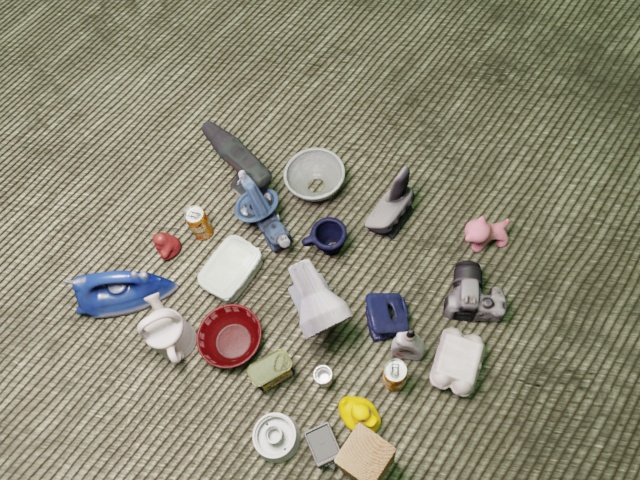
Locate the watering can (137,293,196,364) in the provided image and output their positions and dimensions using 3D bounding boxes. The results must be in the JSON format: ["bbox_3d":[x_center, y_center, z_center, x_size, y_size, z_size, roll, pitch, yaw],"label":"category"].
[{"bbox_3d":[-0.372,0.208,1.356,0.172,0.194,0.101,39,74,21],"label":"watering can"}]

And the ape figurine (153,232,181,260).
[{"bbox_3d":[-0.413,0.009,1.515,0.076,0.092,0.078,-6,63,3],"label":"ape figurine"}]

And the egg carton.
[{"bbox_3d":[0.318,0.281,1.322,0.107,0.069,0.150,16,67,13],"label":"egg carton"}]

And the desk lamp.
[{"bbox_3d":[-0.011,0.145,1.340,0.118,0.214,0.203,-26,64,-7],"label":"desk lamp"}]

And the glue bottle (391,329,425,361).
[{"bbox_3d":[0.201,0.232,1.299,0.078,0.173,0.037,6,65,9],"label":"glue bottle"}]

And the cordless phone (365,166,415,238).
[{"bbox_3d":[0.179,-0.101,1.458,0.094,0.185,0.148,27,70,18],"label":"cordless phone"}]

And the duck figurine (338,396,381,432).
[{"bbox_3d":[0.088,0.388,1.283,0.104,0.086,0.077,33,71,19],"label":"duck figurine"}]

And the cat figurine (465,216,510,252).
[{"bbox_3d":[0.414,-0.024,1.435,0.128,0.118,0.067,-15,63,-2],"label":"cat figurine"}]

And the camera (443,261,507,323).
[{"bbox_3d":[0.373,0.120,1.378,0.143,0.101,0.137,4,64,8],"label":"camera"}]

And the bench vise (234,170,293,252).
[{"bbox_3d":[-0.138,-0.081,1.461,0.207,0.220,0.122,33,71,19],"label":"bench vise"}]

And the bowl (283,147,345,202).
[{"bbox_3d":[-0.012,-0.167,1.571,0.167,0.075,0.167,-2,64,5],"label":"bowl"}]

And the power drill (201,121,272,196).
[{"bbox_3d":[-0.214,-0.196,1.531,0.229,0.208,0.076,39,73,21],"label":"power drill"}]

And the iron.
[{"bbox_3d":[-0.503,0.112,1.446,0.258,0.141,0.118,-10,63,1],"label":"iron"}]

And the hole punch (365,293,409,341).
[{"bbox_3d":[0.162,0.178,1.376,0.101,0.091,0.108,-11,63,0],"label":"hole punch"}]

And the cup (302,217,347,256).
[{"bbox_3d":[0.014,0.005,1.473,0.118,0.095,0.091,-18,63,-3],"label":"cup"}]
